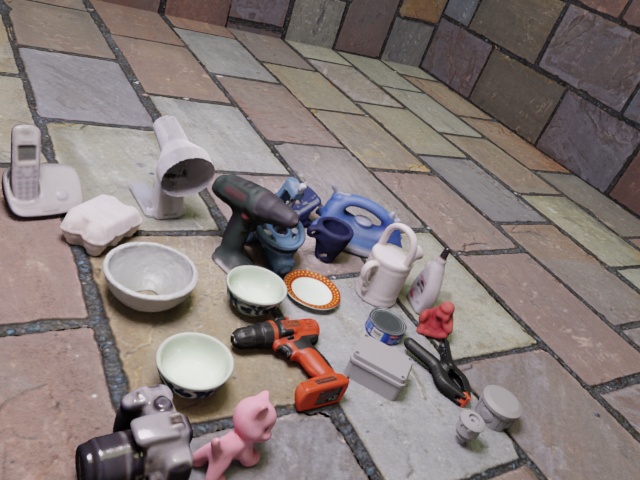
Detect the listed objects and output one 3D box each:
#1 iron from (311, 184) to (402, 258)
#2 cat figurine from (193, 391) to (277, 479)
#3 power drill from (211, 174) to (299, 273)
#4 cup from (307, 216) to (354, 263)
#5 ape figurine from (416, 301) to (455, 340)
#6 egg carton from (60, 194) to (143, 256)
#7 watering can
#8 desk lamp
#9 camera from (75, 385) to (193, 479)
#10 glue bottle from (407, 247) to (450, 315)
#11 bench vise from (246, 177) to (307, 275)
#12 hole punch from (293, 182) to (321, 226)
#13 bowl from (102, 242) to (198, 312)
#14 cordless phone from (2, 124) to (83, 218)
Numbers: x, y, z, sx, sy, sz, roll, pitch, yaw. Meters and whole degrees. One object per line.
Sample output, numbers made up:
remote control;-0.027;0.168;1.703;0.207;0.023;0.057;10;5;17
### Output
iron;0.116;-0.044;1.456;0.258;0.141;0.118;20;30;-4
cat figurine;-0.113;0.274;0.820;0.067;0.118;0.128;38;34;26
power drill;-0.148;-0.025;1.186;0.229;0.208;0.076;39;34;27
cup;0.012;0.005;1.357;0.118;0.095;0.091;2;35;-31
ape figurine;0.264;0.172;1.256;0.076;0.092;0.077;-8;41;-41
egg carton;-0.436;-0.033;1.149;0.107;0.069;0.150;27;30;8
watering can;0.162;0.046;1.289;0.100;0.194;0.173;31;31;15
desk lamp;-0.331;-0.150;1.262;0.118;0.213;0.202;-6;40;-39
camera;-0.249;0.267;0.760;0.137;0.101;0.142;-2;38;-36
glue bottle;0.255;0.086;1.308;0.037;0.173;0.078;7;33;-24
bench vise;-0.108;-0.060;1.257;0.207;0.220;0.122;36;33;23
hole punch;-0.065;-0.088;1.460;0.108;0.091;0.101;40;34;28
bowl;-0.312;0.079;1.045;0.167;0.075;0.167;16;30;-10
cordless phone;-0.545;-0.140;1.135;0.148;0.185;0.094;-14;45;-45
